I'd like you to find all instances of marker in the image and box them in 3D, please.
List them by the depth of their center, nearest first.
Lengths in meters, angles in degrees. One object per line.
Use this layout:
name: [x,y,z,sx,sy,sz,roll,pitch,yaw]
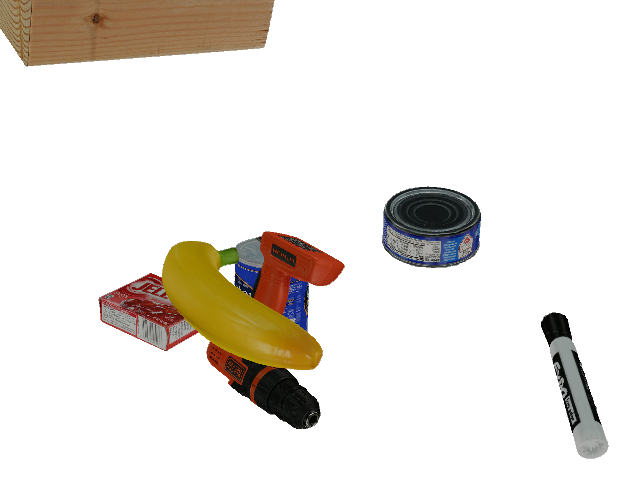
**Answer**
marker: [0.164,0.090,0.695,0.020,0.020,0.121,0,38,-2]

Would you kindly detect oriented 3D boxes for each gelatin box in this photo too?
gelatin box: [-0.156,0.066,1.027,0.089,0.030,0.073,20,29,30]

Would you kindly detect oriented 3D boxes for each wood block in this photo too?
wood block: [-0.145,-0.206,0.853,0.205,0.091,0.090,-11,43,-31]

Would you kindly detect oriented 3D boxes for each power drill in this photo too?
power drill: [-0.042,0.097,1.196,0.057,0.188,0.185,13,12,-47]

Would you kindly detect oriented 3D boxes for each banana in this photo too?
banana: [-0.062,0.034,0.685,0.069,0.037,0.198,-8,22,-18]

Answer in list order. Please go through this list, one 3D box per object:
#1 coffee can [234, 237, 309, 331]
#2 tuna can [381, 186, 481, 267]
coffee can: [-0.066,0.078,1.437,0.103,0.140,0.103,2,20,-1]
tuna can: [0.097,-0.013,0.932,0.086,0.034,0.086,-1,32,0]
